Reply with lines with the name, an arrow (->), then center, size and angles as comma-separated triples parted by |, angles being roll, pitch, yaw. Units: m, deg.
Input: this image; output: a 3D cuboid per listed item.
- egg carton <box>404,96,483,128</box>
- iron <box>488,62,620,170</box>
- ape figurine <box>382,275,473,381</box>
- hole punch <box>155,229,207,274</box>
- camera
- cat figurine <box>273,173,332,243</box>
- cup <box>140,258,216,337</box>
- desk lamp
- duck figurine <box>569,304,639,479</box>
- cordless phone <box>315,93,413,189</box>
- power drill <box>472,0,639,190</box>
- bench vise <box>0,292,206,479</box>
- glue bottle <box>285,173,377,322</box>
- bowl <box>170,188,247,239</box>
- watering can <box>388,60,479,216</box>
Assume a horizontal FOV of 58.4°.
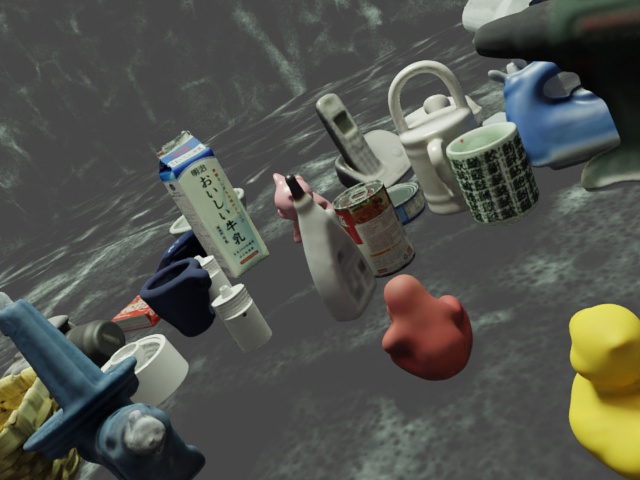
egg carton -> 0.215, -0.207, 1.023 | 0.107, 0.069, 0.150 | -33, 20, -12
iron -> 0.341, -0.187, 0.702 | 0.257, 0.142, 0.119 | -18, 22, 26
ape figurine -> 0.085, 0.068, 0.484 | 0.077, 0.092, 0.076 | -26, 20, 7
hole punch -> -0.234, 0.032, 0.996 | 0.100, 0.091, 0.109 | -6, 30, 47
camera -> -0.365, 0.164, 0.827 | 0.136, 0.101, 0.143 | -20, 21, 21
cat figurine -> -0.034, -0.065, 0.931 | 0.067, 0.118, 0.128 | -22, 21, 18
cup -> -0.177, 0.083, 0.788 | 0.117, 0.095, 0.092 | -13, 25, 36
desk lamp -> 0.301, -0.271, 0.856 | 0.118, 0.214, 0.202 | -32, 20, -11
duck figurine -> 0.179, 0.081, 0.337 | 0.077, 0.086, 0.104 | -25, 20, 10
cordless phone -> 0.074, -0.171, 0.951 | 0.093, 0.185, 0.148 | -8, 28, 43
power drill -> 0.296, -0.163, 0.601 | 0.228, 0.209, 0.076 | -10, 26, 40
bench vise -> -0.203, 0.131, 0.518 | 0.206, 0.220, 0.122 | -15, 24, 32
glue bottle -> 0.006, 0.002, 0.630 | 0.037, 0.173, 0.078 | -14, 24, 34
bowl -> -0.210, -0.032, 1.146 | 0.167, 0.075, 0.167 | -25, 20, 10
watering can -> 0.155, -0.141, 0.756 | 0.101, 0.194, 0.172 | -27, 20, 2
